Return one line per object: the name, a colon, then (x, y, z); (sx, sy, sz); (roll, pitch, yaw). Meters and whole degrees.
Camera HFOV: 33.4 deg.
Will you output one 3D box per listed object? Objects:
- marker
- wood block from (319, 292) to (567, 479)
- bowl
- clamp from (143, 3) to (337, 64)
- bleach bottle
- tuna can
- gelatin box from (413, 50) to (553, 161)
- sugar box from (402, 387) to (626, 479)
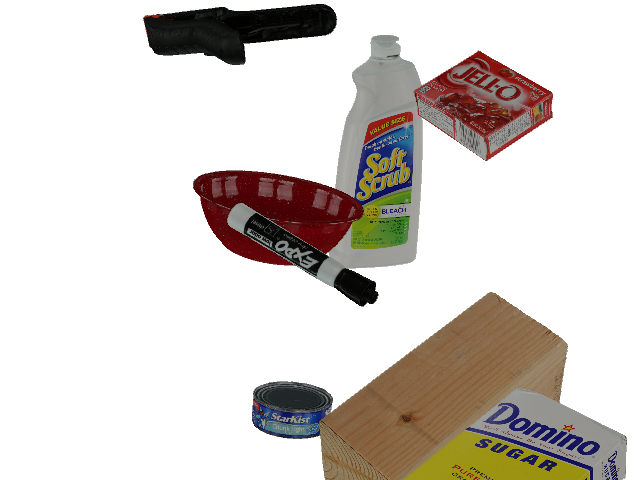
marker: (-0.012, 0.010, 0.722); (0.121, 0.020, 0.020); (31, 13, 24)
wood block: (0.106, 0.146, 0.910); (0.205, 0.090, 0.091); (-33, 50, -26)
bowl: (-0.043, -0.018, 1.001); (0.162, 0.055, 0.162); (9, 17, -3)
clamp: (-0.074, -0.171, 0.867); (0.120, 0.039, 0.172); (-17, 24, -38)
bleach bottle: (0.060, -0.096, 1.160); (0.102, 0.251, 0.068); (-4, 25, -7)
tuna can: (-0.031, 0.181, 1.143); (0.086, 0.034, 0.086); (5, 12, -1)
gelatin box: (0.132, -0.112, 0.867); (0.073, 0.030, 0.089); (-33, 48, -18)
sugar box: (0.115, 0.170, 0.709); (0.176, 0.048, 0.093); (-33, 39, -32)
